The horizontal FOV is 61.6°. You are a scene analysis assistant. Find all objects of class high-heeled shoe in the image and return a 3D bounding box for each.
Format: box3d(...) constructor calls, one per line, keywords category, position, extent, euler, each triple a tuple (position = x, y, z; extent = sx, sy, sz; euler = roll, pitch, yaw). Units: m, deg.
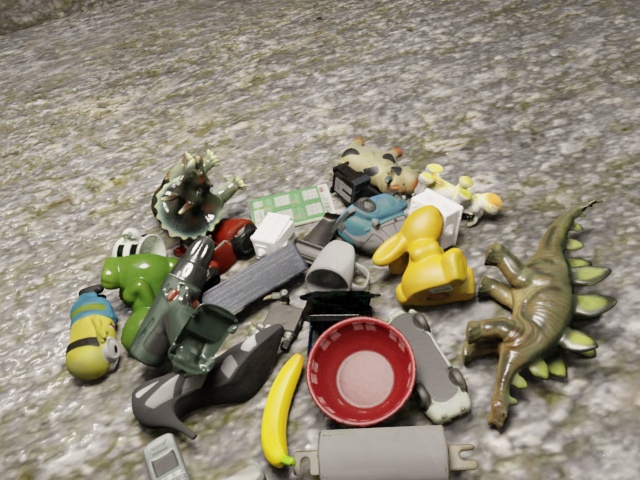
box3d(category="high-heeled shoe", position=(-0.179, 0.205, 0.858), extent=(0.145, 0.086, 0.249), euler=(24, 56, 34))

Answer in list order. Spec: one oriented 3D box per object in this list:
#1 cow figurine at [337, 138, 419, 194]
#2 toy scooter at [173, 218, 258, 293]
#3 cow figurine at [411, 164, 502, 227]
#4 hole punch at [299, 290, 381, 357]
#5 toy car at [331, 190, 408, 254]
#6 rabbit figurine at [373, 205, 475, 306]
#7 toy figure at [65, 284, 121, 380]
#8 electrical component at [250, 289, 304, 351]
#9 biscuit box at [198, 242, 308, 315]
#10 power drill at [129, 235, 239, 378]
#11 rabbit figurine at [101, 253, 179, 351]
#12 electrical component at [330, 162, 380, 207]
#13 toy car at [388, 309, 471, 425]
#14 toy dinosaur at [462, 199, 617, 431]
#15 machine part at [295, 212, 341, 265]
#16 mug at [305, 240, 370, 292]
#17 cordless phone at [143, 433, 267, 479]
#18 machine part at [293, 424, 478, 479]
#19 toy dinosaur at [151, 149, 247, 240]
box3d(category="cow figurine", position=(0.127, -0.148, 1.163), extent=(0.195, 0.085, 0.127), euler=(23, 47, 27))
box3d(category="toy scooter", position=(-0.216, 0.016, 1.071), extent=(0.135, 0.075, 0.184), euler=(22, 57, 32))
box3d(category="cow figurine", position=(0.267, -0.075, 1.064), extent=(0.167, 0.098, 0.068), euler=(26, 46, 10))
box3d(category="hole punch", position=(0.032, 0.139, 0.895), extent=(0.142, 0.092, 0.116), euler=(-5, 18, 10))
box3d(category="toy car", position=(0.109, -0.025, 1.032), extent=(0.161, 0.109, 0.103), euler=(-18, 72, -36))
box3d(category="rabbit figurine", position=(0.183, 0.025, 0.942), extent=(0.162, 0.121, 0.173), euler=(-18, 63, 32))
box3d(category="toy figure", position=(-0.404, 0.164, 0.951), extent=(0.089, 0.082, 0.180), euler=(-29, 50, -2))
box3d(category="electrical component", position=(-0.071, 0.136, 0.934), extent=(0.078, 0.045, 0.102), euler=(11, 48, 24))
box3d(category="biscuit box", position=(-0.121, 0.078, 0.979), extent=(0.203, 0.059, 0.062), euler=(-30, 91, -19))
box3d(category="power drill", position=(-0.206, 0.106, 0.839), extent=(0.208, 0.086, 0.232), euler=(23, 80, 52))
box3d(category="rabbit figurine", position=(-0.306, 0.121, 0.975), extent=(0.159, 0.121, 0.170), euler=(-6, 61, -4))
box3d(category="electrical component", position=(0.077, -0.103, 1.130), extent=(0.048, 0.074, 0.119), euler=(-27, 57, -29))
box3d(category="toy car", position=(0.158, 0.188, 0.828), extent=(0.073, 0.056, 0.202), euler=(-24, 43, -4))
box3d(category="toy dinosaur", position=(0.355, 0.087, 0.863), extent=(0.199, 0.105, 0.471), euler=(17, 59, 17))
box3d(category="machine part", position=(-0.002, -0.003, 1.072), extent=(0.084, 0.039, 0.139), euler=(15, 51, 31))
box3d(category="mug", position=(0.038, 0.051, 0.979), extent=(0.110, 0.080, 0.107), euler=(11, 41, 9))
box3d(category="cordless phone", position=(-0.158, 0.323, 0.733), extent=(0.147, 0.088, 0.184), euler=(-28, 42, -17))
box3d(category="machine part", position=(0.085, 0.290, 0.719), extent=(0.243, 0.079, 0.079), euler=(-5, 44, 8))
box3d(category="toy dinosaur", position=(-0.293, -0.087, 1.135), extent=(0.192, 0.131, 0.405), euler=(-47, 22, -26))
